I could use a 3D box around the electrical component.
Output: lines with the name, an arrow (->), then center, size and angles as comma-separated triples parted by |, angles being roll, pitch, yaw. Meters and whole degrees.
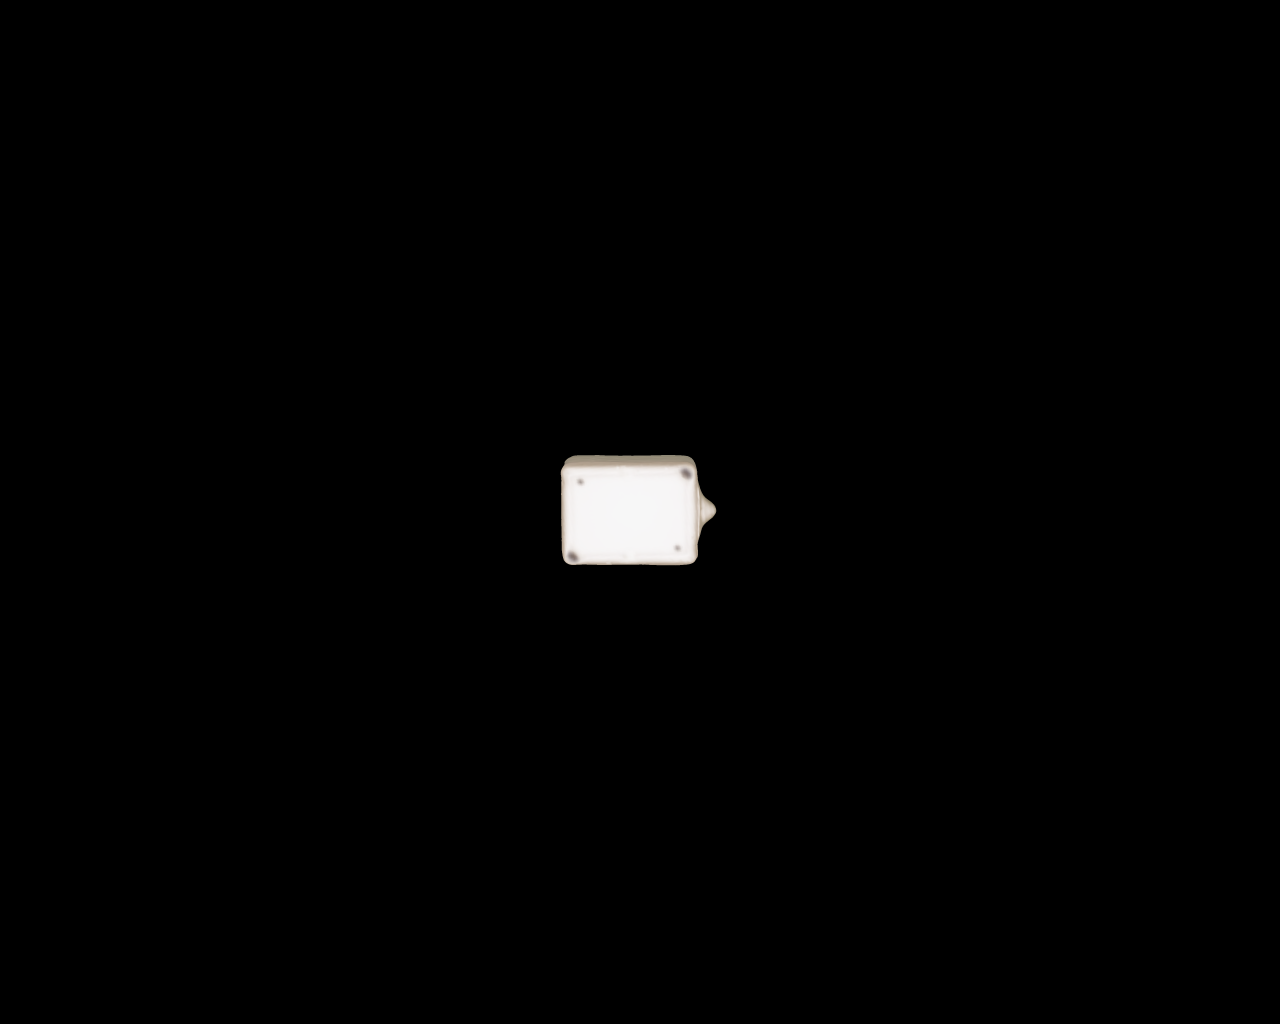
electrical component -> 0.001, -0.003, 0.650 | 0.096, 0.061, 0.061 | 0, 9, 0
